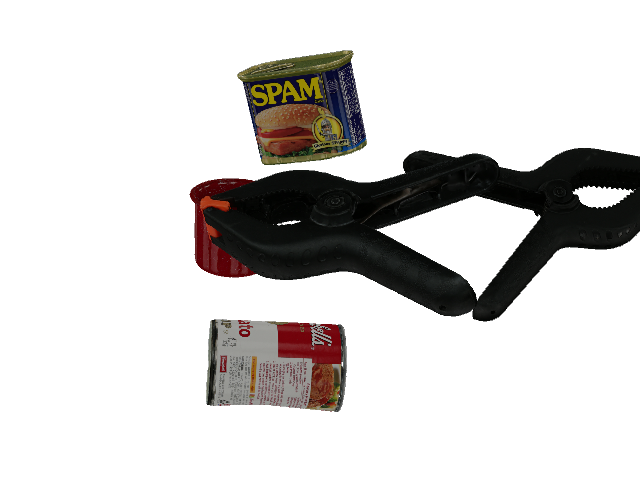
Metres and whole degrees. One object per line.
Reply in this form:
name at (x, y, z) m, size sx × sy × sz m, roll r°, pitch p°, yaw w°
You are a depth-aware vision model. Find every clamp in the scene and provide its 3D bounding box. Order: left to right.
clamp at (0.015, -0.002, 0.590) m, size 0.171 × 0.039 × 0.120 m, roll -5°, pitch 34°, yaw 11°
clamp at (0.183, -0.018, 0.835) m, size 0.210 × 0.164 × 0.036 m, roll -8°, pitch -36°, yaw -6°

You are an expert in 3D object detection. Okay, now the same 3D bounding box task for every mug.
mug at (-0.092, -0.017, 1.154) m, size 0.093 × 0.081 × 0.117 m, roll 7°, pitch 25°, yaw 7°

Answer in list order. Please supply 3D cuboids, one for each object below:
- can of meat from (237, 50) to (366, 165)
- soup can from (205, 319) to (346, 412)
can of meat at (-0.014, -0.116, 0.940) m, size 0.102 × 0.084 × 0.057 m, roll -3°, pitch 20°, yaw 27°
soup can at (-0.035, 0.096, 0.822) m, size 0.102 × 0.068 × 0.068 m, roll 3°, pitch 0°, yaw -7°
